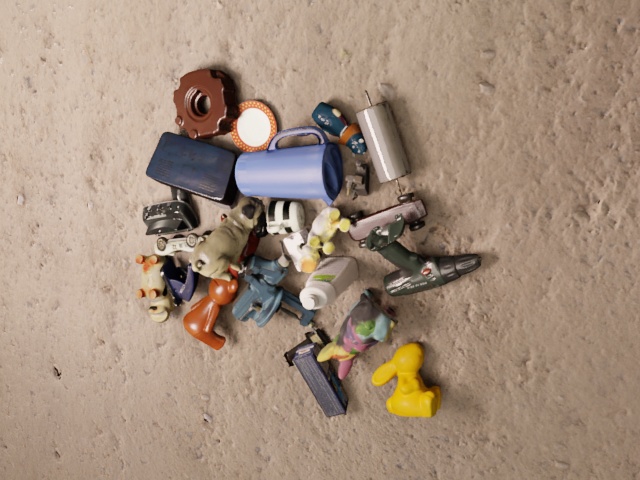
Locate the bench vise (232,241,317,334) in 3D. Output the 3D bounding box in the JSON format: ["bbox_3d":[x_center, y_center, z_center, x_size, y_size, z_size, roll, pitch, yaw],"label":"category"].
[{"bbox_3d":[-0.101,0.146,1.373,0.240,0.129,0.223,33,100,-16],"label":"bench vise"}]

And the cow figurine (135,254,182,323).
[{"bbox_3d":[-0.452,0.135,1.508,0.086,0.127,0.194,-3,89,20],"label":"cow figurine"}]

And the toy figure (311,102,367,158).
[{"bbox_3d":[0.051,-0.255,1.237,0.154,0.064,0.058,40,79,2],"label":"toy figure"}]

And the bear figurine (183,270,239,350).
[{"bbox_3d":[-0.278,0.180,1.462,0.196,0.131,0.120,-51,47,-4],"label":"bear figurine"}]

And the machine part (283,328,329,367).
[{"bbox_3d":[-0.036,0.290,1.430,0.139,0.039,0.084,-36,99,23],"label":"machine part"}]

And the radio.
[{"bbox_3d":[-0.314,-0.182,1.365,0.230,0.073,0.131,19,87,13],"label":"radio"}]

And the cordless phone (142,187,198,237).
[{"bbox_3d":[-0.415,-0.106,1.451,0.147,0.088,0.184,-8,90,23],"label":"cordless phone"}]

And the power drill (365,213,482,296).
[{"bbox_3d":[0.218,0.034,1.216,0.232,0.086,0.207,-29,127,31],"label":"power drill"}]

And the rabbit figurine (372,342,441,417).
[{"bbox_3d":[0.218,0.338,1.324,0.163,0.122,0.173,-3,90,31],"label":"rabbit figurine"}]

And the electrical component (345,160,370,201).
[{"bbox_3d":[0.088,-0.133,1.240,0.045,0.102,0.078,-1,81,14],"label":"electrical component"}]

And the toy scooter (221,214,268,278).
[{"bbox_3d":[-0.214,0.003,1.397,0.135,0.075,0.183,27,109,13],"label":"toy scooter"}]

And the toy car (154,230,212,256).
[{"bbox_3d":[-0.359,0.010,1.439,0.202,0.073,0.056,-5,94,32],"label":"toy car"}]

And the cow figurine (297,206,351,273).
[{"bbox_3d":[-0.005,-0.004,1.285,0.068,0.098,0.167,35,92,-23],"label":"cow figurine"}]

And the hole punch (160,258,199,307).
[{"bbox_3d":[-0.363,0.102,1.455,0.092,0.142,0.115,-18,109,-1],"label":"hole punch"}]

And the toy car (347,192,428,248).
[{"bbox_3d":[0.156,-0.046,1.257,0.202,0.053,0.089,-21,94,28],"label":"toy car"}]

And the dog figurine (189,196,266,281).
[{"bbox_3d":[-0.218,-0.014,1.274,0.121,0.172,0.190,30,113,2],"label":"dog figurine"}]

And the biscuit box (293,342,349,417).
[{"bbox_3d":[0.005,0.366,1.399,0.063,0.059,0.202,-21,108,19],"label":"biscuit box"}]

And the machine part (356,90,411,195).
[{"bbox_3d":[0.143,-0.217,1.203,0.079,0.079,0.243,-18,98,24],"label":"machine part"}]

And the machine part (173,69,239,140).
[{"bbox_3d":[-0.285,-0.335,1.329,0.180,0.056,0.179,4,100,26],"label":"machine part"}]

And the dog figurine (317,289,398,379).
[{"bbox_3d":[0.085,0.239,1.300,0.108,0.191,0.219,36,98,1],"label":"dog figurine"}]
